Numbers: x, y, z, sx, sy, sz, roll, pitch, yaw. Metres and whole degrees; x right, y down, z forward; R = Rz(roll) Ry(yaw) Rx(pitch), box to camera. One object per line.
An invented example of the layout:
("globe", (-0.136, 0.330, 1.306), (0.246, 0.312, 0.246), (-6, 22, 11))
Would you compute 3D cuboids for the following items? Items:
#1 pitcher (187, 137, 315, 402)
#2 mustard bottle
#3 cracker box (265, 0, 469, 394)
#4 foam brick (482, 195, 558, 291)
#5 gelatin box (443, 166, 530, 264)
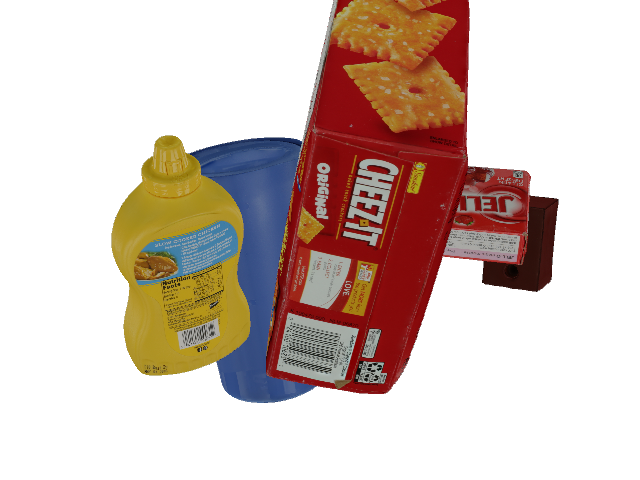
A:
("pitcher", (-0.072, 0.029, 1.032), (0.144, 0.243, 0.149), (-21, 22, -32))
("mustard bottle", (-0.103, 0.009, 0.779), (0.096, 0.192, 0.058), (-17, 41, -20))
("cracker box", (0.029, -0.055, 0.543), (0.072, 0.164, 0.213), (11, 45, -1))
("foam brick", (0.179, 0.001, 0.953), (0.053, 0.078, 0.051), (8, 16, 24))
("gelatin box", (0.100, -0.021, 0.742), (0.089, 0.030, 0.073), (5, 40, 9))
